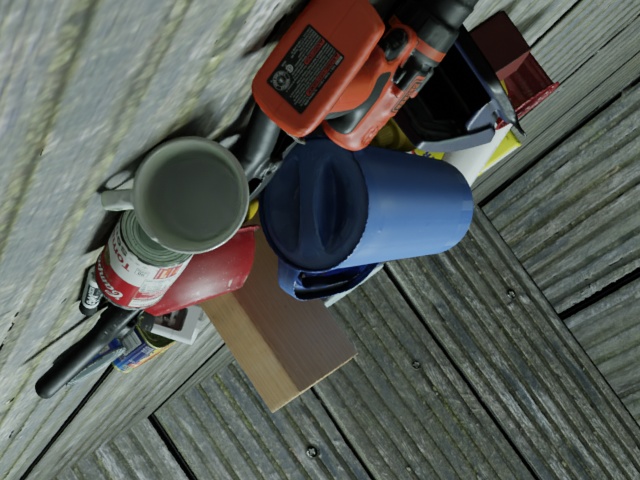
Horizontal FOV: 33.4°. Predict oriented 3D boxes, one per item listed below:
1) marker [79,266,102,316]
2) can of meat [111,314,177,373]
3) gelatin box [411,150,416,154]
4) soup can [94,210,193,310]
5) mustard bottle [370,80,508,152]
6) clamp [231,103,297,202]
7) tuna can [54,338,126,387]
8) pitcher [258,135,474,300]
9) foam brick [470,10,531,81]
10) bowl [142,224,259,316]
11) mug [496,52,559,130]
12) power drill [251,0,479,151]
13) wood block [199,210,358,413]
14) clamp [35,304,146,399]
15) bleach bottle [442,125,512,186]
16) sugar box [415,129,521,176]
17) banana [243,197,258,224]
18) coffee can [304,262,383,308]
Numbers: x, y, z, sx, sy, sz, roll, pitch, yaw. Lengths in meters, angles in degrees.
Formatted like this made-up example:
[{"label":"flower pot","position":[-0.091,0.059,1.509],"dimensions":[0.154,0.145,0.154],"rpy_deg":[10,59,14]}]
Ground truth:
[{"label":"marker","position":[-0.222,0.051,1.040],"dimensions":[0.020,0.020,0.121],"rpy_deg":[-32,173,-24]},{"label":"can of meat","position":[-0.224,0.125,1.410],"dimensions":[0.084,0.057,0.101],"rpy_deg":[-37,174,35]},{"label":"gelatin box","position":[0.075,-0.096,1.378],"dimensions":[0.089,0.030,0.073],"rpy_deg":[-32,-174,-6]},{"label":"soup can","position":[-0.148,0.011,0.908],"dimensions":[0.068,0.068,0.102],"rpy_deg":[-31,172,-32]},{"label":"mustard bottle","position":[0.121,-0.141,1.198],"dimensions":[0.191,0.058,0.096],"rpy_deg":[-28,-167,-40]},{"label":"clamp","position":[-0.052,-0.073,0.876],"dimensions":[0.172,0.039,0.120],"rpy_deg":[-50,161,20]},{"label":"tuna can","position":[-0.287,0.146,1.329],"dimensions":[0.086,0.034,0.086],"rpy_deg":[-35,174,-5]},{"label":"pitcher","position":[0.054,-0.027,1.116],"dimensions":[0.149,0.145,0.242],"rpy_deg":[-22,168,35]},{"label":"foam brick","position":[0.184,-0.200,1.145],"dimensions":[0.051,0.053,0.078],"rpy_deg":[-34,173,-6]},{"label":"bowl","position":[-0.128,0.035,1.051],"dimensions":[0.162,0.055,0.162],"rpy_deg":[-19,177,-1]},{"label":"mug","position":[0.218,-0.185,1.290],"dimensions":[0.117,0.081,0.093],"rpy_deg":[-38,173,26]},{"label":"power drill","position":[0.041,-0.140,0.776],"dimensions":[0.185,0.057,0.187],"rpy_deg":[-53,164,21]},{"label":"wood block","position":[-0.064,0.075,1.183],"dimensions":[0.090,0.206,0.090],"rpy_deg":[-31,172,-32]},{"label":"clamp","position":[-0.225,0.088,1.213],"dimensions":[0.210,0.036,0.164],"rpy_deg":[-44,180,33]},{"label":"bleach bottle","position":[0.188,-0.092,1.481],"dimensions":[0.251,0.068,0.102],"rpy_deg":[-60,173,5]},{"label":"sugar box","position":[0.198,-0.126,1.579],"dimensions":[0.176,0.093,0.048],"rpy_deg":[-37,172,14]},{"label":"banana","position":[-0.088,-0.034,1.022],"dimensions":[0.069,0.037,0.198],"rpy_deg":[-34,173,-7]},{"label":"coffee can","position":[-0.008,0.002,1.230],"dimensions":[0.103,0.140,0.103],"rpy_deg":[-34,173,-5]}]
